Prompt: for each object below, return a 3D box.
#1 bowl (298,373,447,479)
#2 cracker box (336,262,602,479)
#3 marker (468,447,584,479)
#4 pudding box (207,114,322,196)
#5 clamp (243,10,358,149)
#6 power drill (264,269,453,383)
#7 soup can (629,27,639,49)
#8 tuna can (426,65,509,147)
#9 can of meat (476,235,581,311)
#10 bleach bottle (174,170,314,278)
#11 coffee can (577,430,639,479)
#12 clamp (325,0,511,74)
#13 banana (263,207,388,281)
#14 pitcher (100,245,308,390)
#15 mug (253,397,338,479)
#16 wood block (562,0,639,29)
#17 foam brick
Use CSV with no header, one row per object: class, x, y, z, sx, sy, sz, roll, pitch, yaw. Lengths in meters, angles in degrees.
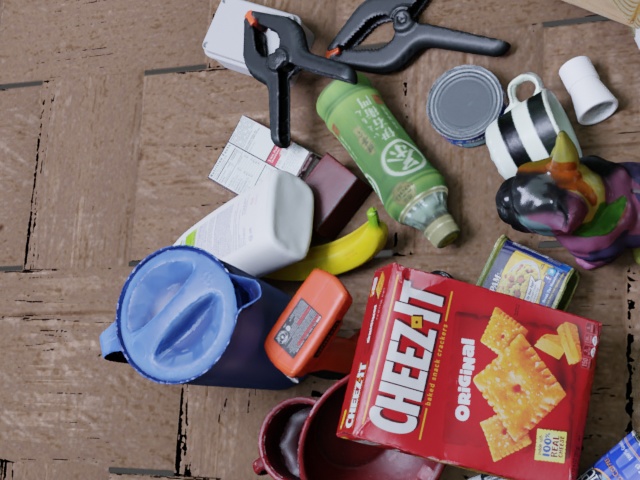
bowl,0.046,0.192,1.044,0.162,0.162,0.055,-62,24,0
cracker box,0.141,0.128,0.982,0.213,0.072,0.164,16,77,-9
marker,0.205,0.227,1.065,0.121,0.020,0.020,-25,69,16
pudding box,-0.065,-0.084,1.248,0.114,0.039,0.090,30,92,29
clamp,-0.044,-0.187,1.198,0.120,0.039,0.172,-46,57,8
power drill,0.045,0.091,1.077,0.057,0.187,0.184,37,97,41
soup can,0.348,-0.225,1.081,0.069,0.068,0.102,-24,70,17
tuna can,0.162,-0.145,1.164,0.086,0.033,0.086,-6,75,23
can of meat,0.205,0.058,1.085,0.084,0.057,0.102,25,89,24
bleach bottle,-0.116,0.010,1.206,0.251,0.068,0.102,-23,52,41
coffee can,0.270,0.259,0.982,0.140,0.102,0.103,-42,65,9
clamp,0.106,-0.240,1.209,0.210,0.036,0.164,-29,69,18
banana,0.007,0.012,1.177,0.198,0.069,0.037,-24,33,37
pitcher,-0.102,0.096,1.107,0.149,0.242,0.145,26,89,27
mug,-0.017,0.221,1.130,0.117,0.081,0.093,-31,67,14
wood block,0.266,-0.293,1.066,0.091,0.090,0.206,-49,29,6
foam brick,0.011,-0.047,1.198,0.051,0.053,0.078,40,94,26
